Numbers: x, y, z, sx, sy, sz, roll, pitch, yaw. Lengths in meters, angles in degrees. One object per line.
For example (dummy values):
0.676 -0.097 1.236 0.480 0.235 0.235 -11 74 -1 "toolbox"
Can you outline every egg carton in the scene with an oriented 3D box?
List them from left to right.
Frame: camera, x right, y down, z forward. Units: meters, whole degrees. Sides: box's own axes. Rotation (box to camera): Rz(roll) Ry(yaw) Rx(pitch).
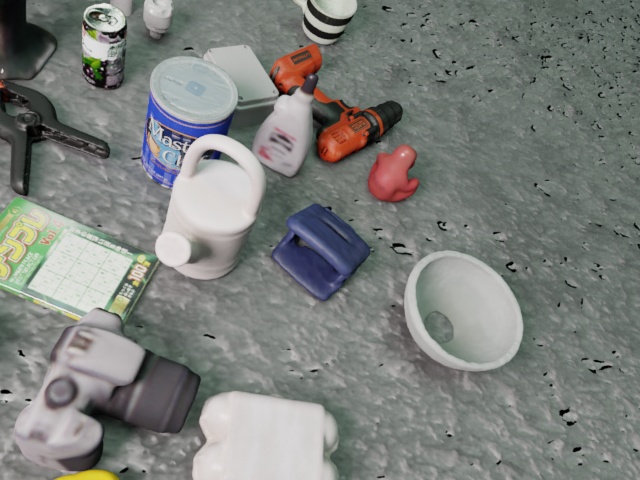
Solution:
-0.052 0.214 0.586 0.150 0.069 0.107 13 55 -15 "egg carton"

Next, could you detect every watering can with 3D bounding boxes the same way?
-0.118 -0.036 0.641 0.101 0.194 0.173 14 54 -14 "watering can"

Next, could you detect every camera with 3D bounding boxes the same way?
-0.192 0.148 0.548 0.137 0.100 0.143 23 53 -8 "camera"

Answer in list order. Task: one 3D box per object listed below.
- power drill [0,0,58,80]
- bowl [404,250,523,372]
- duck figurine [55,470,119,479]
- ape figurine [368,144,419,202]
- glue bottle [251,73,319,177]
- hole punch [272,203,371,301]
-0.374 -0.313 0.701 0.076 0.208 0.229 19 53 -10 "power drill"
0.175 0.102 0.753 0.168 0.074 0.167 11 55 -16 "bowl"
-0.217 0.238 0.490 0.105 0.086 0.077 -32 75 -35 "duck figurine"
0.114 -0.104 0.849 0.076 0.092 0.077 -22 70 -33 "ape figurine"
-0.037 -0.159 0.768 0.078 0.173 0.037 26 52 -5 "glue bottle"
0.007 0.003 0.734 0.108 0.091 0.101 40 53 6 "hole punch"
